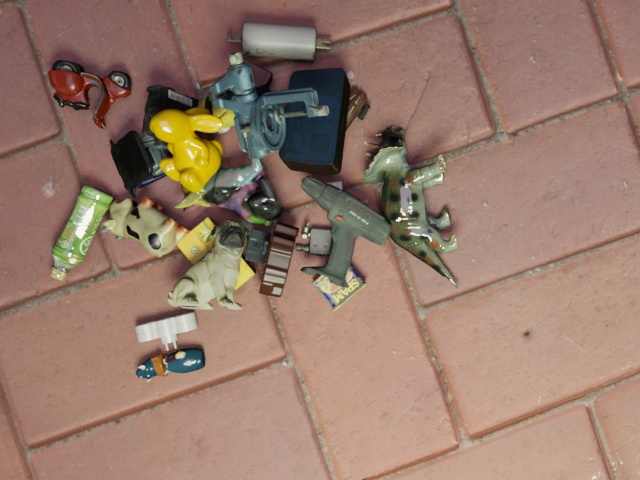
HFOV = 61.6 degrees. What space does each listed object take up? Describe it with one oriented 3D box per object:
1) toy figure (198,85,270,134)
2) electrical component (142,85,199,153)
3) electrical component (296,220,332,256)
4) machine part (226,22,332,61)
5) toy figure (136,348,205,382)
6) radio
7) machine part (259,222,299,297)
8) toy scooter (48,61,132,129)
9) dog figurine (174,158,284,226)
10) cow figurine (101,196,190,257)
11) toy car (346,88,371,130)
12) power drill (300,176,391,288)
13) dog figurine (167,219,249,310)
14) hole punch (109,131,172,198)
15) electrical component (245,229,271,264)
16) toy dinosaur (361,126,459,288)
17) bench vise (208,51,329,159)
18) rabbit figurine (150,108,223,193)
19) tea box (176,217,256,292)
[{"bbox_3d":[-0.194,-0.303,1.217,0.180,0.082,0.089,-20,79,23],"label":"toy figure"},{"bbox_3d":[-0.336,-0.266,1.207,0.058,0.115,0.134,1,83,36],"label":"electrical component"},{"bbox_3d":[-0.001,-0.003,1.257,0.102,0.045,0.078,11,87,-2],"label":"electrical component"},{"bbox_3d":[-0.094,-0.458,1.243,0.243,0.079,0.079,3,89,-4],"label":"machine part"},{"bbox_3d":[-0.343,0.284,1.231,0.154,0.058,0.064,-9,104,-4],"label":"toy figure"},{"bbox_3d":[-0.011,-0.265,1.205,0.131,0.073,0.229,4,77,15],"label":"radio"},{"bbox_3d":[-0.091,0.044,1.192,0.056,0.179,0.179,15,89,-4],"label":"machine part"},{"bbox_3d":[-0.530,-0.328,1.226,0.184,0.075,0.135,9,90,-7],"label":"toy scooter"},{"bbox_3d":[-0.212,-0.092,1.219,0.219,0.108,0.191,-24,86,2],"label":"dog figurine"},{"bbox_3d":[-0.401,-0.030,1.204,0.195,0.085,0.127,34,83,25],"label":"cow figurine"},{"bbox_3d":[0.037,-0.269,1.260,0.089,0.053,0.202,38,89,2],"label":"toy car"},{"bbox_3d":[0.028,-0.010,1.197,0.232,0.086,0.207,24,78,-3],"label":"power drill"},{"bbox_3d":[-0.242,0.052,1.162,0.172,0.121,0.190,1,77,-4],"label":"dog figurine"},{"bbox_3d":[-0.405,-0.184,1.229,0.116,0.092,0.142,-23,93,35],"label":"hole punch"},{"bbox_3d":[-0.139,0.016,1.214,0.048,0.119,0.074,12,91,-3],"label":"electrical component"},{"bbox_3d":[0.206,-0.069,1.237,0.192,0.131,0.404,-9,94,10],"label":"toy dinosaur"},{"bbox_3d":[-0.099,-0.277,1.092,0.241,0.129,0.223,1,107,24],"label":"bench vise"},{"bbox_3d":[-0.278,-0.208,1.129,0.162,0.173,0.122,-42,47,-7],"label":"rabbit figurine"},{"bbox_3d":[-0.236,0.042,1.235,0.098,0.068,0.169,-41,92,-2],"label":"tea box"}]
